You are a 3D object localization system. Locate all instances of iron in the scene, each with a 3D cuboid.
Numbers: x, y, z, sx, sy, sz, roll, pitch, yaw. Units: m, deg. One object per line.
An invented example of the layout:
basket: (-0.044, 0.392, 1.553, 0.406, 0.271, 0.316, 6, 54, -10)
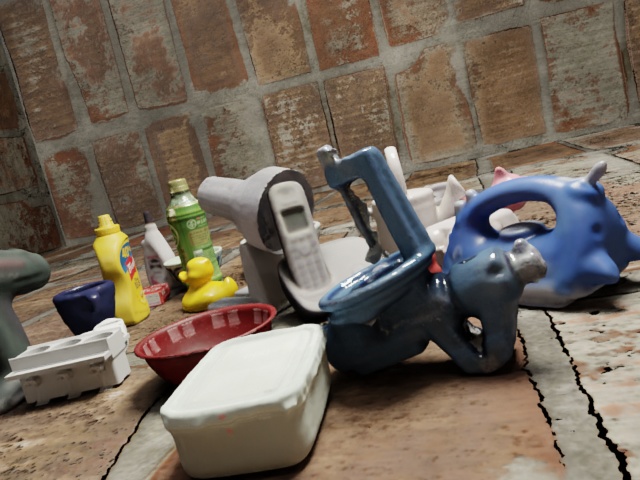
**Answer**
iron: (0.228, -0.009, 0.666, 0.119, 0.141, 0.257, -21, 12, -37)

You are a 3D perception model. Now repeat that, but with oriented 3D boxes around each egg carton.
egg carton: (0.224, 0.000, 0.846, 0.151, 0.069, 0.107, -20, 11, -35)

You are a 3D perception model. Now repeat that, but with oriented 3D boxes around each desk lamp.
desk lamp: (-0.099, 0.003, 0.847, 0.202, 0.213, 0.118, -5, 12, 41)

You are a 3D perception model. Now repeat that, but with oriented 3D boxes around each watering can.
watering can: (0.141, -0.056, 0.912, 0.173, 0.194, 0.100, -15, 9, -11)

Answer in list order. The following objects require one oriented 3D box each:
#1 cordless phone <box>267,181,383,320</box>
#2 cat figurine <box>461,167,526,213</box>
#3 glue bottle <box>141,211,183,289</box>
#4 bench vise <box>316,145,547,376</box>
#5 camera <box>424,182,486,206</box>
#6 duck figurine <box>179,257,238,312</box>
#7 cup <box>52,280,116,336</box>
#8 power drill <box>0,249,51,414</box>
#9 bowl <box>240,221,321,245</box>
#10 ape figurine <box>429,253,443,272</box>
cordless phone: (0.007, 0.003, 0.781, 0.148, 0.185, 0.094, -18, 10, -26)
cat figurine: (0.305, -0.067, 0.984, 0.127, 0.118, 0.067, -10, 10, 23)
glue bottle: (-0.349, 0.022, 1.224, 0.078, 0.173, 0.037, -9, 10, 27)
bench vise: (0.084, 0.009, 0.522, 0.207, 0.220, 0.121, -13, 9, 5)
camera: (0.254, -0.060, 1.069, 0.136, 0.101, 0.143, -10, 10, 19)
duck figurine: (-0.195, 0.071, 0.977, 0.104, 0.086, 0.078, -10, 10, 21)
cup: (-0.349, 0.119, 0.884, 0.092, 0.095, 0.117, -20, 11, -33)
power drill: (-0.420, 0.105, 0.708, 0.075, 0.208, 0.230, -10, 10, 19)
bowl: (-0.072, 0.018, 1.157, 0.167, 0.075, 0.167, -13, 9, 2)
ape figurine: (0.114, 0.051, 0.625, 0.077, 0.092, 0.076, -12, 9, 8)
